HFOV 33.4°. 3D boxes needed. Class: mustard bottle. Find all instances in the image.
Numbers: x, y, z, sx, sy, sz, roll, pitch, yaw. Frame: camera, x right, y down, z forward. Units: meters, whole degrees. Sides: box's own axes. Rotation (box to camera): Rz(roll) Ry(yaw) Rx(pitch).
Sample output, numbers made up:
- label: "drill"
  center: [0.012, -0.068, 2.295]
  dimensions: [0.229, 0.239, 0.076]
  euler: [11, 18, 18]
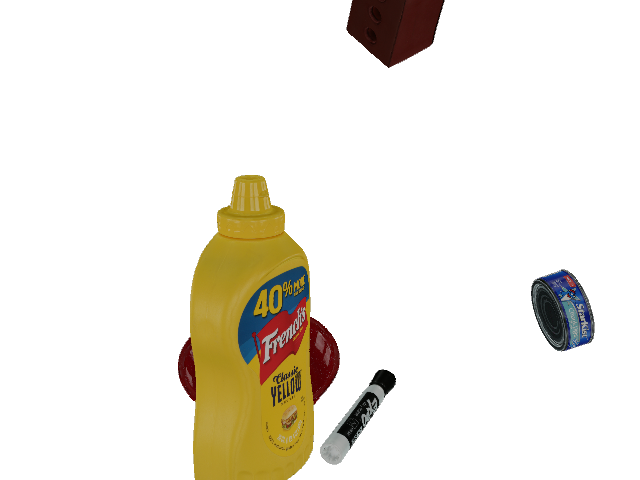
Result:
- label: "mustard bottle"
  center: [-0.041, 0.055, 0.661]
  dimensions: [0.058, 0.192, 0.096]
  euler: [9, 18, 32]

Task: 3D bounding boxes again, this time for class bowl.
- label: "bowl"
  center: [-0.060, 0.138, 1.074]
  dimensions: [0.162, 0.055, 0.162]
  euler: [-2, 37, 2]

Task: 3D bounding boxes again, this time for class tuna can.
- label: "tuna can"
  center: [0.264, 0.077, 1.169]
  dimensions: [0.033, 0.086, 0.086]
  euler: [-17, 3, -9]

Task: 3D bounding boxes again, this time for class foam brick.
- label: "foam brick"
  center: [0.060, -0.183, 0.820]
  dimensions: [0.051, 0.053, 0.078]
  euler: [-34, -24, -27]

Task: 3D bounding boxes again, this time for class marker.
- label: "marker"
  center: [0.032, 0.137, 0.847]
  dimensions: [0.020, 0.020, 0.121]
  euler: [0, 23, 26]
